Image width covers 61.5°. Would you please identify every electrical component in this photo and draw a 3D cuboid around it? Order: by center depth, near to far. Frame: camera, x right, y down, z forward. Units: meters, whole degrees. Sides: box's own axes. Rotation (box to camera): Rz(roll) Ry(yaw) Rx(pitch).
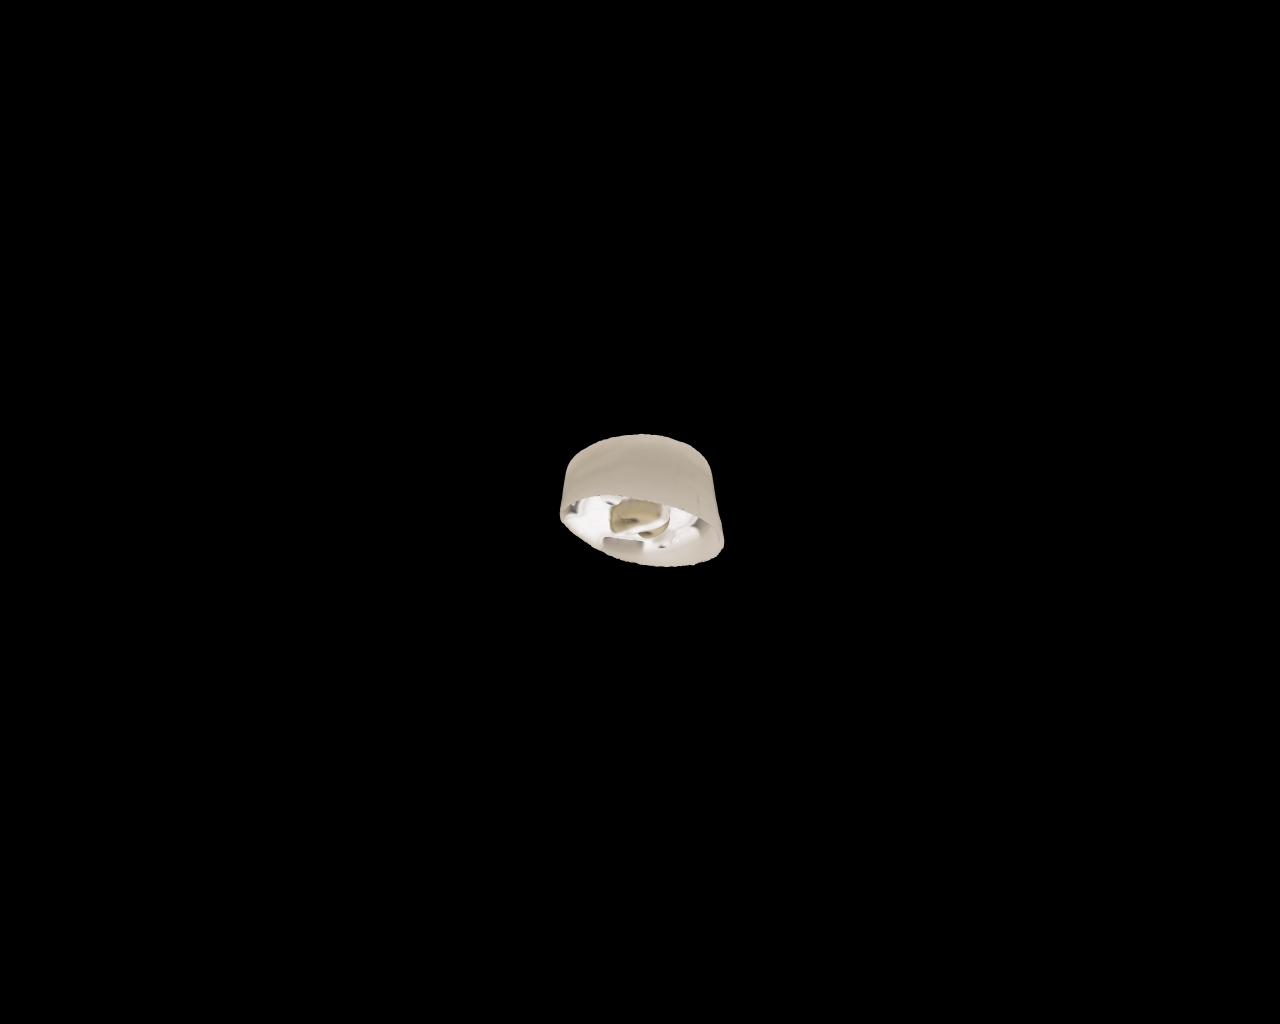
[{"bbox_3d":[0.001,-0.003,0.650,0.099,0.064,0.099,0,-32,0],"label":"electrical component"}]
